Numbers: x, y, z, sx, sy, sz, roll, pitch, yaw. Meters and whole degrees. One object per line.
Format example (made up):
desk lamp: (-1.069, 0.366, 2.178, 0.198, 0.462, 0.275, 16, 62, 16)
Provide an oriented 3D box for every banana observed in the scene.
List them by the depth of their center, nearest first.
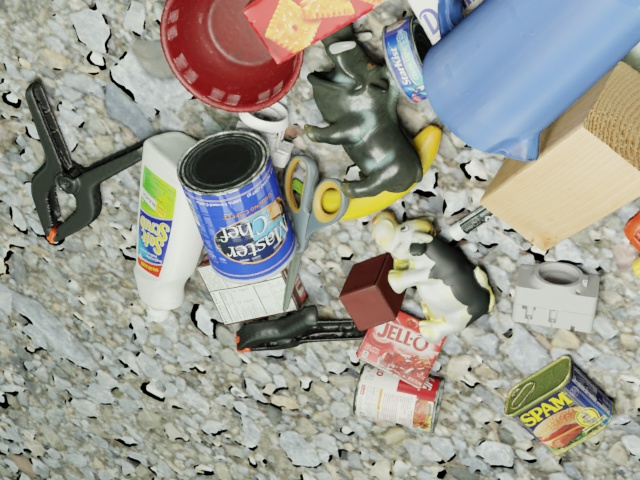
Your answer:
banana: (0.059, -0.065, 1.203, 0.198, 0.037, 0.069, -20, 111, 27)

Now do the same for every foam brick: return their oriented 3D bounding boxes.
foam brick: (0.063, 0.061, 1.251, 0.051, 0.078, 0.053, -21, 111, 26)

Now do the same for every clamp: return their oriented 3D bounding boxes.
clamp: (-0.295, -0.077, 1.312, 0.164, 0.036, 0.210, 22, 125, 6)
clamp: (-0.028, 0.115, 1.322, 0.172, 0.039, 0.120, -15, 152, 43)

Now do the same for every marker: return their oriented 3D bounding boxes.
marker: (0.195, -0.037, 1.186, 0.121, 0.020, 0.020, -35, 104, 31)

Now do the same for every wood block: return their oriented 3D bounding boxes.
wood block: (0.255, -0.076, 1.045, 0.091, 0.090, 0.206, 36, 156, -4)

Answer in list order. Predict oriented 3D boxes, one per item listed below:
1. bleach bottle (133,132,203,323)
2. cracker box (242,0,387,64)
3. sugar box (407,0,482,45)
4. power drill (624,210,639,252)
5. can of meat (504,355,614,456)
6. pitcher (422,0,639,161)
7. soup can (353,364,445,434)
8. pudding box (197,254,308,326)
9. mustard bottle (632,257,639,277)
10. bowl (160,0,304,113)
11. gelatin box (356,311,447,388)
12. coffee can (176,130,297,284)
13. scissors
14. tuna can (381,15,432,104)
bleach bottle: (-0.179, 0.000, 1.292, 0.103, 0.067, 0.251, 38, 132, 33)
cracker box: (0.048, -0.266, 1.013, 0.214, 0.164, 0.072, -24, 112, 28)
sugar box: (0.170, -0.198, 1.084, 0.093, 0.048, 0.176, -24, 110, 29)
power drill: (0.420, -0.003, 1.038, 0.184, 0.057, 0.188, 46, 119, 7)
can of meat: (0.286, 0.199, 1.273, 0.084, 0.057, 0.102, 43, 124, -12)
pitcher: (0.202, -0.197, 0.936, 0.149, 0.145, 0.243, 30, 142, -14)
soup can: (0.098, 0.196, 1.325, 0.102, 0.068, 0.068, 11, 122, 13)
pudding box: (-0.084, 0.052, 1.318, 0.114, 0.039, 0.090, -12, 115, 26)
mustard bottle: (0.416, -0.005, 1.109, 0.192, 0.058, 0.096, -26, 108, 29)
bowl: (-0.088, -0.221, 1.149, 0.162, 0.055, 0.162, 8, 121, 14)
gelatin box: (0.097, 0.127, 1.283, 0.089, 0.030, 0.073, 27, 82, 1)
coffee can: (-0.089, -0.035, 1.173, 0.103, 0.102, 0.140, 1, 136, 17)
scissors: (-0.008, 0.002, 1.231, 0.096, 0.016, 0.202, 15, 115, 36)
tuna can: (0.097, -0.185, 1.092, 0.034, 0.086, 0.086, -19, 112, 25)
